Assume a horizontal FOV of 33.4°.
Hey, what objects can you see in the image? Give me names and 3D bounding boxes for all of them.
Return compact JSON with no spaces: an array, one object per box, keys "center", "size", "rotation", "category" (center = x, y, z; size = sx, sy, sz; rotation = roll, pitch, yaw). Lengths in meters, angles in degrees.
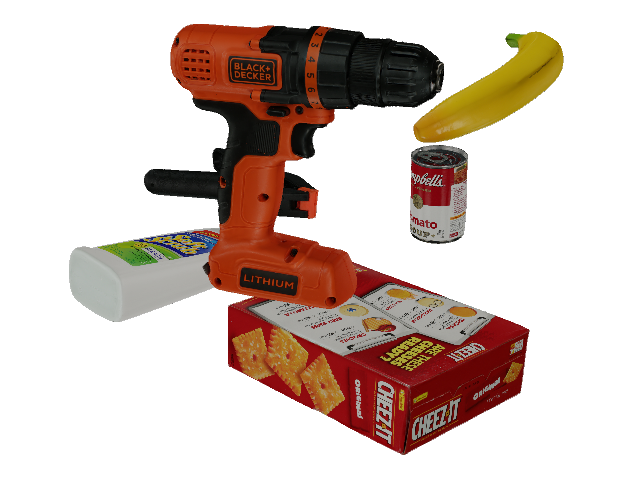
[{"center":[0.047,0.096,0.940],"size":[0.163,0.072,0.214],"rotation":[-18,28,-42],"category":"cracker box"},{"center":[0.142,-0.056,1.284],"size":[0.068,0.102,0.068],"rotation":[-1,27,0],"category":"soup can"},{"center":[0.145,-0.123,0.836],"size":[0.070,0.037,0.197],"rotation":[-12,21,40],"category":"banana"},{"center":[-0.011,-0.051,0.720],"size":[0.185,0.188,0.057],"rotation":[9,22,20],"category":"power drill"},{"center":[-0.084,-0.052,1.035],"size":[0.172,0.039,0.120],"rotation":[18,32,39],"category":"clamp"},{"center":[-0.155,0.023,1.226],"size":[0.103,0.068,0.250],"rotation":[25,29,38],"category":"bleach bottle"}]
